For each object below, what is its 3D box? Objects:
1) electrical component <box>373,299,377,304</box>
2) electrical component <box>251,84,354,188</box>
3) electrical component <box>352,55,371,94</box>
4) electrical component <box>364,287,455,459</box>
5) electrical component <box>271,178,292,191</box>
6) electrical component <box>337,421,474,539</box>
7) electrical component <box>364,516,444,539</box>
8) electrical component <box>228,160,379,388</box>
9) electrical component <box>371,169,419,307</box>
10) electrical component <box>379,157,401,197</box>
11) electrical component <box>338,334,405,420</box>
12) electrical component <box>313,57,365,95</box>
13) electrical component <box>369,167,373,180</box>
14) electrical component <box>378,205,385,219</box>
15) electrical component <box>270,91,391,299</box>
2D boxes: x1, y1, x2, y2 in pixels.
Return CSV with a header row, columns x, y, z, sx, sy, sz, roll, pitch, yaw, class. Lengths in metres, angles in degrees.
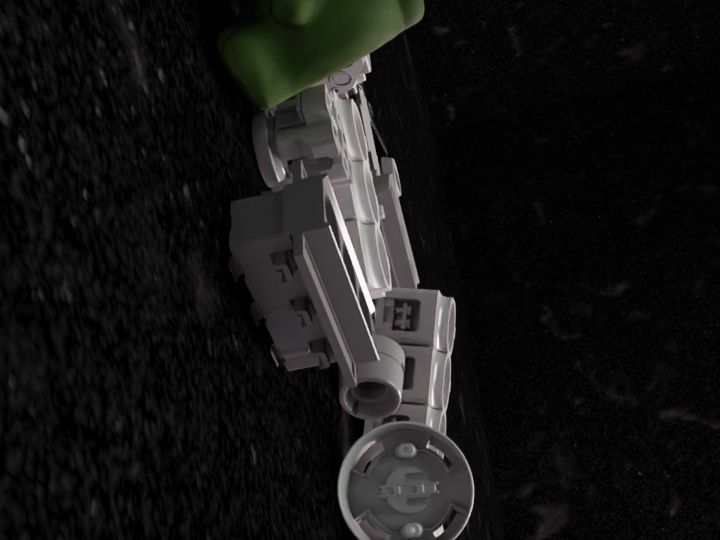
x,y,z,sx,sy,sz,roll,pitch,yaw,class
0.000,0.000,0.972,0.066,0.048,0.055,49,38,-74,electrical component
-0.042,-0.089,0.756,0.078,0.057,0.058,70,11,-46,electrical component
-0.022,-0.194,1.019,0.076,0.066,0.047,70,12,-47,electrical component
0.047,0.098,0.957,0.089,0.062,0.150,52,43,-73,electrical component
-0.041,-0.028,0.720,0.066,0.048,0.055,66,22,-57,electrical component
0.035,0.164,0.801,0.064,0.099,0.099,75,5,-74,electrical component
0.036,0.200,0.903,0.138,0.052,0.073,38,41,-78,electrical component
-0.034,0.007,0.649,0.121,0.063,0.078,70,11,-45,electrical component
0.014,-0.024,1.038,0.078,0.063,0.121,-87,163,-63,electrical component
0.013,-0.095,1.163,0.048,0.055,0.066,-56,134,-79,electrical component
0.009,0.088,0.872,0.047,0.055,0.055,-87,164,-50,electrical component
-0.034,-0.181,0.872,0.080,0.080,0.051,65,20,-60,electrical component
-0.021,-0.095,0.945,0.099,0.048,0.099,60,19,-63,electrical component
-0.010,-0.042,0.897,0.035,0.061,0.035,-12,90,-83,electrical component
-0.021,-0.052,0.833,0.089,0.062,0.150,40,39,-78,electrical component
